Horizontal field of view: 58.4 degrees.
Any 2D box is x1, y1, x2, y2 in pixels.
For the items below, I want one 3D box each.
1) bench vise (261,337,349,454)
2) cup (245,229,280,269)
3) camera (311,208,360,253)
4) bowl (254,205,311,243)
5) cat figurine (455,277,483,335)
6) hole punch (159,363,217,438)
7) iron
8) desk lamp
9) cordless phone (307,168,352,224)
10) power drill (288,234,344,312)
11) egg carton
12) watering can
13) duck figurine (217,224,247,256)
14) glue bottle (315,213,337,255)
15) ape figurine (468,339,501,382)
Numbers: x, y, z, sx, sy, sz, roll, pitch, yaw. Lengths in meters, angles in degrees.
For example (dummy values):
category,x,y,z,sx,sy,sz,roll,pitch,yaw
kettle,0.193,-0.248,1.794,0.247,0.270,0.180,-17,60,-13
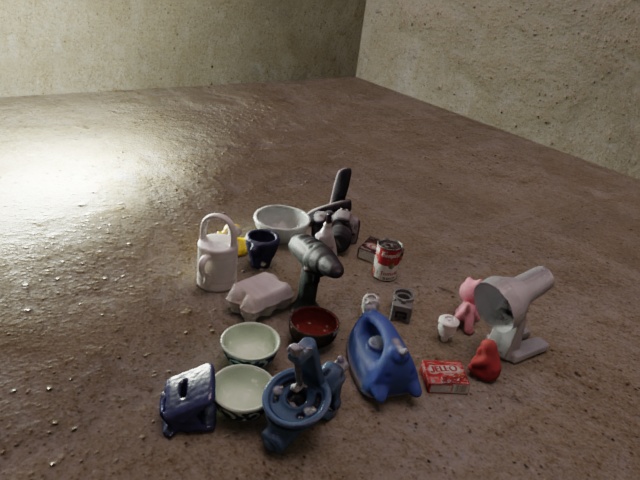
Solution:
category,x,y,z,sx,sy,sz,roll,pitch,yaw
bench vise,-0.026,0.244,1.019,0.121,0.220,0.208,15,29,15
cup,-0.158,0.035,1.514,0.091,0.095,0.118,13,28,10
camera,0.044,-0.030,1.682,0.143,0.101,0.137,9,28,2
bowl,-0.113,-0.037,1.684,0.167,0.075,0.167,6,28,-3
cat figurine,0.368,0.149,1.407,0.067,0.118,0.128,17,29,18
hole punch,-0.236,0.284,1.028,0.101,0.091,0.108,1,28,-13
iron,0.122,0.214,1.196,0.119,0.141,0.257,-3,29,-19
desk lamp,0.440,0.164,1.294,0.204,0.213,0.117,-11,33,-31
cordless phone,0.035,-0.135,1.788,0.093,0.185,0.148,29,35,36
power drill,-0.013,0.093,1.319,0.076,0.208,0.229,-7,31,-24
egg carton,-0.141,0.134,1.359,0.107,0.069,0.151,29,35,35
watering can,-0.250,0.019,1.416,0.101,0.194,0.172,5,28,-5
duck figurine,-0.239,-0.005,1.580,0.105,0.086,0.077,-6,31,-24
glue bottle,0.014,0.005,1.530,0.078,0.173,0.037,-13,34,-34
ape figurine,0.359,0.253,1.235,0.078,0.092,0.076,-6,30,-24
